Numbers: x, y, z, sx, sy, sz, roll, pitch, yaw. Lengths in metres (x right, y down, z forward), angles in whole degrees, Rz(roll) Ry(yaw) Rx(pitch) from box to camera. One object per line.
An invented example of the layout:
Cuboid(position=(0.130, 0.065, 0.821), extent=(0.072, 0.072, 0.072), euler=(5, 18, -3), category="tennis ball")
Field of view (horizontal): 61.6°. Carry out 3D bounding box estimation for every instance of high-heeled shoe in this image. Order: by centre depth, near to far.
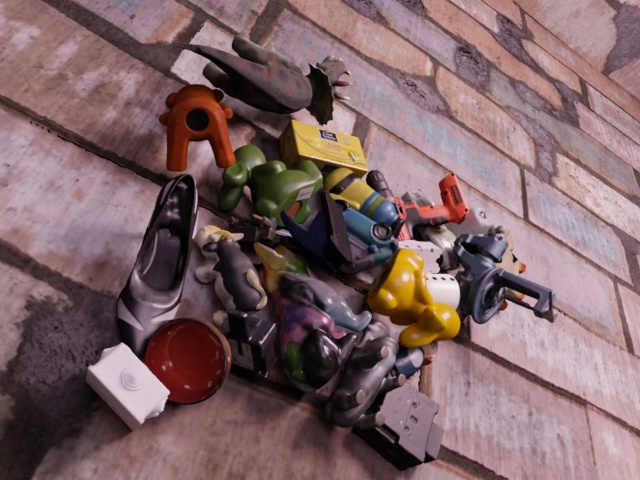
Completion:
Cuboid(position=(-0.213, 0.028, 0.741), extent=(0.086, 0.145, 0.249), euler=(17, 49, -25), category="high-heeled shoe")

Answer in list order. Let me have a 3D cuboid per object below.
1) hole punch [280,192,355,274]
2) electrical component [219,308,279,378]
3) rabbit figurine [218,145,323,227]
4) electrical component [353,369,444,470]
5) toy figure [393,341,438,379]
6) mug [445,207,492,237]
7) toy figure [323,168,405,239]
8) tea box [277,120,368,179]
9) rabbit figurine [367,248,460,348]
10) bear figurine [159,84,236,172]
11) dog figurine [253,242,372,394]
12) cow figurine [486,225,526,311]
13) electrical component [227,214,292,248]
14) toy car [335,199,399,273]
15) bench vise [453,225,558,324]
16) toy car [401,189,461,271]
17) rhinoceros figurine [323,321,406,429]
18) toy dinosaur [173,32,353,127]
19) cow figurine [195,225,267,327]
Cuboid(position=(-0.002, -0.003, 0.898), extent=(0.142, 0.092, 0.116), euler=(54, 19, -63), category="hole punch")
Cuboid(position=(-0.103, 0.133, 0.752), extent=(0.075, 0.119, 0.048), euler=(9, 36, 21), category="electrical component")
Cuboid(position=(-0.109, -0.099, 0.959), extent=(0.159, 0.121, 0.170), euler=(-27, 59, -37), category="rabbit figurine")
Cuboid(position=(0.134, 0.293, 0.862), extent=(0.134, 0.058, 0.115), euler=(38, 46, -7), category="electrical component")
Cuboid(position=(0.168, 0.203, 0.956), extent=(0.154, 0.058, 0.064), euler=(-18, 108, -45), category="toy figure")
Cuboid(position=(0.332, -0.017, 1.200), extent=(0.081, 0.107, 0.109), euler=(4, 54, -32), category="mug")
Cuboid(position=(0.085, -0.070, 1.056), extent=(0.180, 0.082, 0.089), euler=(31, 70, 14), category="toy figure")
Cuboid(position=(0.006, -0.174, 1.107), extent=(0.169, 0.068, 0.098), euler=(6, 55, -32), category="tea box")
Cuboid(position=(0.177, 0.116, 0.939), extent=(0.173, 0.122, 0.162), euler=(37, 17, -7), category="rabbit figurine")
Cuboid(position=(-0.217, -0.203, 0.944), extent=(0.120, 0.131, 0.196), euler=(-7, 20, -12), category="bear figurine")
Cuboid(position=(-0.045, 0.106, 0.839), extent=(0.219, 0.108, 0.191), euler=(39, 47, 1), category="dog figurine")
Cuboid(position=(0.403, 0.049, 1.225), extent=(0.127, 0.085, 0.195), euler=(39, 45, -14), category="cow figurine")
Cuboid(position=(-0.107, -0.014, 0.888), extent=(0.078, 0.102, 0.045), euler=(14, 78, -50), category="electrical component")
Cuboid(position=(0.056, 0.005, 0.991), extent=(0.162, 0.109, 0.103), euler=(33, 65, 0), category="toy car")
Cuboid(position=(0.361, 0.083, 1.057), extent=(0.223, 0.241, 0.128), euler=(-48, 135, -16), category="bench vise")
Cuboid(position=(0.247, -0.023, 1.179), extent=(0.073, 0.056, 0.202), euler=(-16, 68, -42), category="toy car")
Cuboid(position=(0.072, 0.209, 0.846), extent=(0.073, 0.112, 0.190), euler=(49, 47, -19), category="rhinoceros figurine")
Cuboid(position=(-0.083, -0.297, 1.029), extent=(0.192, 0.131, 0.405), euler=(34, 28, 18), category="toy dinosaur")
Cuboid(position=(-0.138, 0.042, 0.818), extent=(0.068, 0.098, 0.167), euler=(-11, 71, -42), category="cow figurine")
